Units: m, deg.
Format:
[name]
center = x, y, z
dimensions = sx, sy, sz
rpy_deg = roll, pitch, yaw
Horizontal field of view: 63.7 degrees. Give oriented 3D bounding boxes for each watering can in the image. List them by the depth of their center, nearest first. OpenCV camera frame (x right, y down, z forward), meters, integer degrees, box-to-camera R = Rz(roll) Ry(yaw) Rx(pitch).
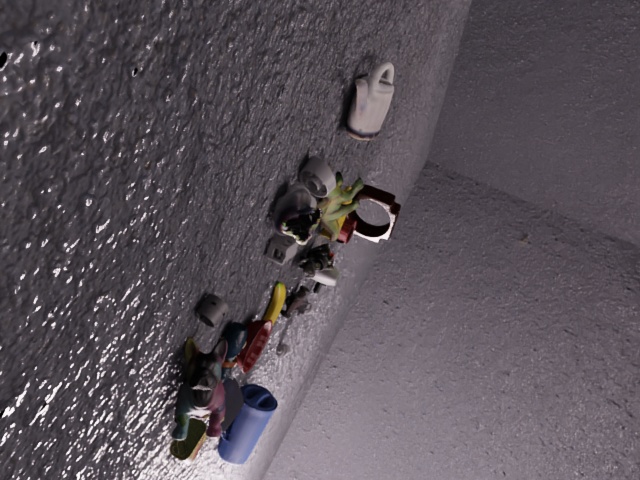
[watering can]
center = 0.130, -0.379, 1.428
dimensions = 0.353, 0.104, 0.220
rpy_deg = -46, 157, -58

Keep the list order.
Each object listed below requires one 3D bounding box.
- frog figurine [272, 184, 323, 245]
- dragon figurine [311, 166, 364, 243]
[frog figurine]
center = -0.063, -0.080, 1.275
dimensions = 0.163, 0.123, 0.134
rpy_deg = -108, -162, -52
[dragon figurine]
center = 0.005, -0.079, 1.566
dimensions = 0.246, 0.123, 0.400
rpy_deg = -33, 148, -36
